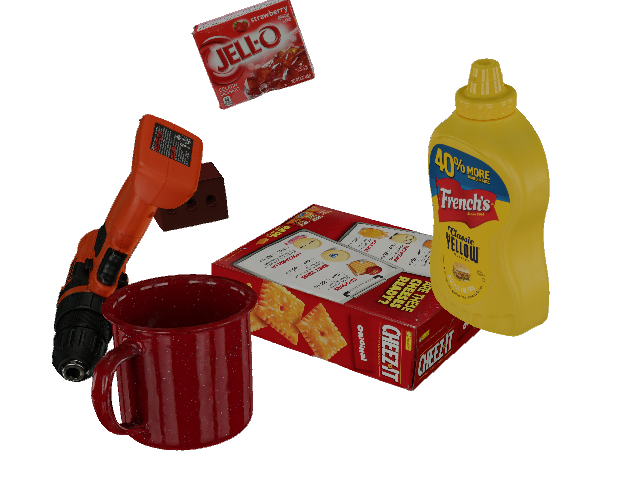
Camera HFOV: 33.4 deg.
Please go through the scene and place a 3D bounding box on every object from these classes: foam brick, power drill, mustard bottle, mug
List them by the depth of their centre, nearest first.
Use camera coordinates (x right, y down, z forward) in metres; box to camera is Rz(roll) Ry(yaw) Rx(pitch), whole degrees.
[{"bbox_3d":[-0.090,0.077,0.639,0.093,0.081,0.117,10,22,32],"label":"mug"},{"bbox_3d":[0.117,-0.033,0.747,0.058,0.192,0.096,-21,32,-29],"label":"mustard bottle"},{"bbox_3d":[-0.164,0.003,0.876,0.057,0.188,0.184,25,29,-19],"label":"power drill"},{"bbox_3d":[-0.149,-0.050,1.192,0.078,0.053,0.051,-13,29,-15],"label":"foam brick"}]

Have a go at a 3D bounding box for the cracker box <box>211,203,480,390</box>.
[{"bbox_3d":[0.033,0.046,0.973,0.214,0.072,0.163,17,30,31],"label":"cracker box"}]

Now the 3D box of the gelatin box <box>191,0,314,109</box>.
[{"bbox_3d":[-0.058,-0.163,0.927,0.089,0.073,0.030,-18,24,5],"label":"gelatin box"}]
